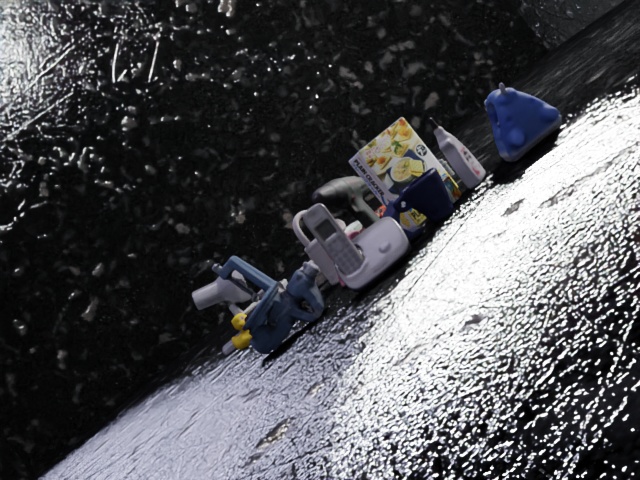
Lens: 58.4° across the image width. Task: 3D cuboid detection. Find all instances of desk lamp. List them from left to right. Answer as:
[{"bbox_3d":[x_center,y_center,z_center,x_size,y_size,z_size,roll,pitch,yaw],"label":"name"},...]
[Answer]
[{"bbox_3d":[-0.275,0.206,1.754,0.203,0.213,0.118,-40,3,-11],"label":"desk lamp"}]

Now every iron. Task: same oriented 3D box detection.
[{"bbox_3d":[0.383,-0.248,1.169,0.118,0.141,0.258,-39,3,7],"label":"iron"}]

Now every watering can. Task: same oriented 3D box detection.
[{"bbox_3d":[0.014,0.004,1.411,0.172,0.194,0.101,-37,4,33],"label":"watering can"}]

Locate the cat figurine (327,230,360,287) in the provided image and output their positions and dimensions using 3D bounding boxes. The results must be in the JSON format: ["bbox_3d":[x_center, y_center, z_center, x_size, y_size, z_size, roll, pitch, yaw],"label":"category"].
[{"bbox_3d":[0.056,0.030,1.241,0.067,0.118,0.127,-41,4,-28],"label":"cat figurine"}]

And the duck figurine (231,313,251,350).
[{"bbox_3d":[-0.210,0.246,1.585,0.104,0.086,0.077,-39,3,12],"label":"duck figurine"}]

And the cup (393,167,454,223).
[{"bbox_3d":[0.210,-0.074,1.138,0.118,0.095,0.091,-40,3,-15],"label":"cup"}]

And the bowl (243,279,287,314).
[{"bbox_3d":[-0.145,0.193,1.680,0.167,0.075,0.167,-39,3,3],"label":"bowl"}]

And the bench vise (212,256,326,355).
[{"bbox_3d":[-0.106,0.100,1.191,0.207,0.220,0.121,-40,3,-8],"label":"bench vise"}]

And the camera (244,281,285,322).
[{"bbox_3d":[-0.137,0.180,1.527,0.137,0.101,0.143,-39,3,-2],"label":"camera"}]

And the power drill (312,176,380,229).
[{"bbox_3d":[0.091,-0.067,1.398,0.075,0.208,0.230,-37,4,31],"label":"power drill"}]

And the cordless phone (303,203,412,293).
[{"bbox_3d":[0.067,-0.010,1.068,0.147,0.185,0.094,-39,3,6],"label":"cordless phone"}]

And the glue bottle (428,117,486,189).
[{"bbox_3d":[0.285,-0.191,1.222,0.037,0.173,0.078,-37,4,32],"label":"glue bottle"}]

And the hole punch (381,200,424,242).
[{"bbox_3d":[0.146,-0.022,1.181,0.101,0.091,0.108,-39,3,-2],"label":"hole punch"}]

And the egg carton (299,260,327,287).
[{"bbox_3d":[-0.007,0.088,1.622,0.150,0.069,0.107,-39,3,11],"label":"egg carton"}]
